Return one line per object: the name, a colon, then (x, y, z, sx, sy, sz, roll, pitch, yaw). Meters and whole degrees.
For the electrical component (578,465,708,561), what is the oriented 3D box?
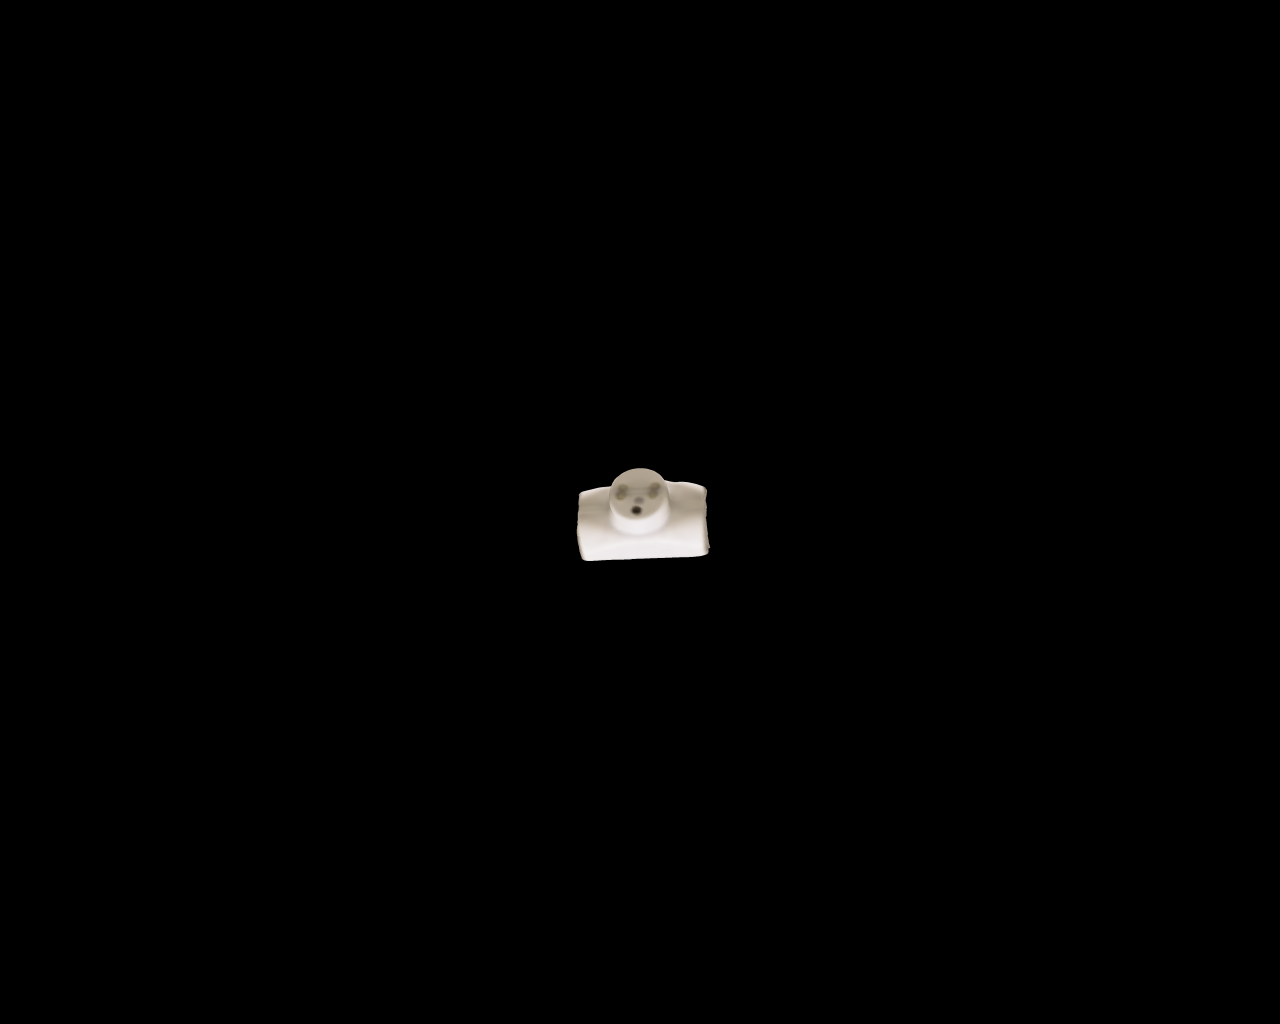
electrical component: (0.001, -0.003, 0.650, 0.077, 0.044, 0.079, -3, -32, 5)
